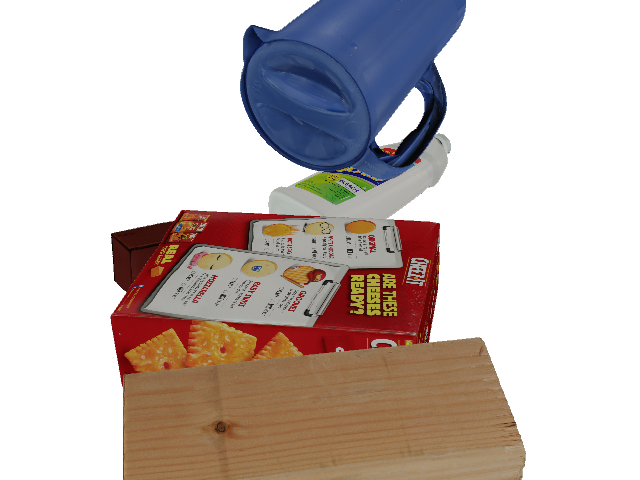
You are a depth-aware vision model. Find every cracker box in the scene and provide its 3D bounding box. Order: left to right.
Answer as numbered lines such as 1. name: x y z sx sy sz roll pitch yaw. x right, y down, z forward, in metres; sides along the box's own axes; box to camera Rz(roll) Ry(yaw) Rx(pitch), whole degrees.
1. cracker box: -0.025 0.047 0.793 0.214 0.072 0.164 3 29 11

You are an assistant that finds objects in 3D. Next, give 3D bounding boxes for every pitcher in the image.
1. pitcher: 0.049 -0.174 1.001 0.145 0.149 0.242 12 42 30

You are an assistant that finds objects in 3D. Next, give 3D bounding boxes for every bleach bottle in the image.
1. bleach bottle: 0.061 -0.070 1.270 0.103 0.068 0.250 28 45 34

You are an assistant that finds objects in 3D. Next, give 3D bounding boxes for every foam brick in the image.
1. foam brick: -0.161 0.016 1.053 0.078 0.051 0.053 -12 23 -28

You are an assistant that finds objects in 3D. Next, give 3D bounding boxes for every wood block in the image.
1. wood block: -0.002 0.124 0.597 0.206 0.090 0.091 -5 39 -6
